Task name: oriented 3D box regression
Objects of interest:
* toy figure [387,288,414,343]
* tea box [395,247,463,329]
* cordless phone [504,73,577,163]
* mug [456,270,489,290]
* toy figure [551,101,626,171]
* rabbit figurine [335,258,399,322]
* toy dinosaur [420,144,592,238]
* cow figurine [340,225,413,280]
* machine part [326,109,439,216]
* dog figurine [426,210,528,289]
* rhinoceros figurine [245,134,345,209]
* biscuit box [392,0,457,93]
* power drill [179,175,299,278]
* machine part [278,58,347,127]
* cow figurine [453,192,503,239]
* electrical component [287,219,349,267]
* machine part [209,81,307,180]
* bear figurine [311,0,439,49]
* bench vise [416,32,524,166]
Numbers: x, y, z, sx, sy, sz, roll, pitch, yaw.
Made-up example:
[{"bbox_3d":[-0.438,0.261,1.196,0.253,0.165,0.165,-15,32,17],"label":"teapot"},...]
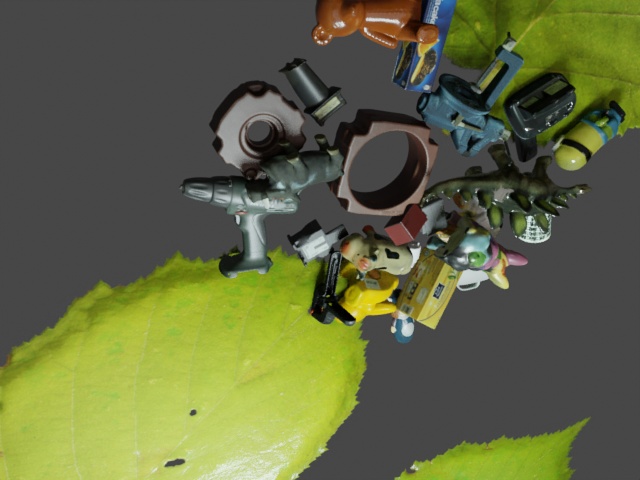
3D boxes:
[{"bbox_3d":[0.209,0.191,1.362,0.064,0.058,0.154,-44,136,-41],"label":"toy figure"},{"bbox_3d":[0.259,0.111,1.276,0.068,0.098,0.169,29,88,-32],"label":"tea box"},{"bbox_3d":[0.493,-0.260,1.191,0.147,0.089,0.184,-32,138,-1],"label":"cordless phone"},{"bbox_3d":[0.356,0.079,1.341,0.107,0.081,0.109,-13,129,-1],"label":"mug"},{"bbox_3d":[0.618,-0.237,1.234,0.180,0.089,0.082,-37,121,7],"label":"toy figure"},{"bbox_3d":[0.097,0.129,1.261,0.162,0.122,0.173,4,133,-34],"label":"rabbit figurine"},{"bbox_3d":[0.401,-0.106,1.151,0.471,0.199,0.105,0,139,-18],"label":"toy dinosaur"},{"bbox_3d":[0.124,0.033,1.172,0.195,0.127,0.085,15,123,-35],"label":"cow figurine"},{"bbox_3d":[0.123,-0.156,1.092,0.201,0.087,0.200,1,120,-24],"label":"machine part"},{"bbox_3d":[0.359,0.035,1.170,0.219,0.192,0.108,28,101,-14],"label":"dog figurine"},{"bbox_3d":[-0.047,-0.123,0.988,0.190,0.073,0.112,-21,135,-18],"label":"rhinoceros figurine"},{"bbox_3d":[0.195,-0.380,0.995,0.063,0.059,0.202,0,120,-22],"label":"biscuit box"},{"bbox_3d":[-0.162,-0.031,1.068,0.232,0.086,0.207,-5,114,-22],"label":"power drill"},{"bbox_3d":[-0.013,-0.277,0.992,0.084,0.039,0.138,-38,129,14],"label":"machine part"},{"bbox_3d":[0.376,-0.067,1.257,0.098,0.068,0.167,-39,130,-2],"label":"cow figurine"},{"bbox_3d":[-0.002,-0.004,1.159,0.119,0.048,0.074,-33,127,0],"label":"electrical component"},{"bbox_3d":[-0.112,-0.198,0.990,0.179,0.056,0.179,-10,123,-16],"label":"machine part"},{"bbox_3d":[0.088,-0.389,0.909,0.196,0.132,0.120,-7,108,-24],"label":"bear figurine"},{"bbox_3d":[0.321,-0.280,1.059,0.223,0.129,0.240,23,130,-12],"label":"bench vise"}]
